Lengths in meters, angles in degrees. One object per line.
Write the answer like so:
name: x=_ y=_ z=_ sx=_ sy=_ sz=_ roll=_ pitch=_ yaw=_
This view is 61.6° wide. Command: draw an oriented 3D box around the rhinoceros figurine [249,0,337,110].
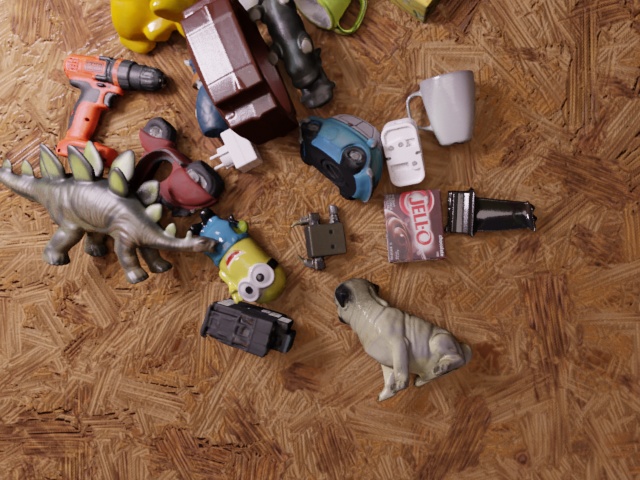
rhinoceros figurine: x=-0.040 y=-0.300 z=0.857 sx=0.073 sy=0.112 sz=0.190 roll=-25 pitch=98 yaw=13

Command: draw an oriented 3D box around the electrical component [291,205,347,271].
electrical component: x=-0.001 y=-0.001 z=0.877 sx=0.078 sy=0.045 sz=0.102 roll=-12 pitch=89 yaw=-22

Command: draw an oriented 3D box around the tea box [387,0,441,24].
tea box: x=0.180 y=-0.450 z=0.858 sx=0.098 sy=0.068 sz=0.169 roll=35 pitch=93 yaw=6

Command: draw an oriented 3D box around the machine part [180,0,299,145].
machine part: x=-0.119 y=-0.255 z=0.820 sx=0.087 sy=0.201 sz=0.201 roll=-23 pitch=86 yaw=9

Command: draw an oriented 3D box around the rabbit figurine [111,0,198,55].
rabbit figurine: x=-0.244 y=-0.379 z=0.880 sx=0.173 sy=0.162 sz=0.122 roll=17 pitch=77 yaw=-10

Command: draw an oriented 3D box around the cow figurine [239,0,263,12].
cow figurine: x=-0.097 y=-0.419 z=0.885 sx=0.167 sy=0.098 sz=0.068 roll=-25 pitch=46 yaw=2

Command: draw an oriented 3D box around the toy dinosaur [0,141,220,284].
toy dinosaur: x=-0.379 y=-0.058 z=0.868 sx=0.472 sy=0.105 sz=0.198 roll=13 pitch=106 yaw=12

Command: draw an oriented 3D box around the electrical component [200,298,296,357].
electrical component: x=-0.106 y=0.138 z=0.846 sx=0.134 sy=0.115 sz=0.058 roll=17 pitch=92 yaw=9

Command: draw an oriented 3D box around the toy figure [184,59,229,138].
toy figure: x=-0.187 y=-0.250 z=0.902 sx=0.064 sy=0.058 sz=0.154 roll=-10 pitch=82 yaw=1

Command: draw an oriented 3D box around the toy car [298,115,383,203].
toy car: x=0.044 y=-0.143 z=0.855 sx=0.162 sy=0.109 sz=0.103 roll=41 pitch=69 yaw=18

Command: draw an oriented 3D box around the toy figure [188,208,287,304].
toy figure: x=-0.129 y=0.025 z=0.872 sx=0.180 sy=0.089 sz=0.082 roll=44 pitch=124 yaw=16

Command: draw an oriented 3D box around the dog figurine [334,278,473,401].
dog figurine: x=0.126 y=0.130 z=0.835 sx=0.172 sy=0.121 sz=0.190 roll=-10 pitch=66 yaw=-26

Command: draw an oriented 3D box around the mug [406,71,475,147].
mug: x=0.194 y=-0.200 z=0.843 sx=0.110 sy=0.081 sz=0.107 roll=-12 pitch=94 yaw=12

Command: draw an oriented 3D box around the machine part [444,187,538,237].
machine part: x=0.270 y=-0.042 z=0.847 sx=0.139 sy=0.039 sz=0.084 roll=5 pitch=83 yaw=9

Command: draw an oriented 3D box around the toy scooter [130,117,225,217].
toy scooter: x=-0.256 y=-0.101 z=0.895 sx=0.135 sy=0.075 sz=0.184 roll=-45 pitch=82 yaw=6
